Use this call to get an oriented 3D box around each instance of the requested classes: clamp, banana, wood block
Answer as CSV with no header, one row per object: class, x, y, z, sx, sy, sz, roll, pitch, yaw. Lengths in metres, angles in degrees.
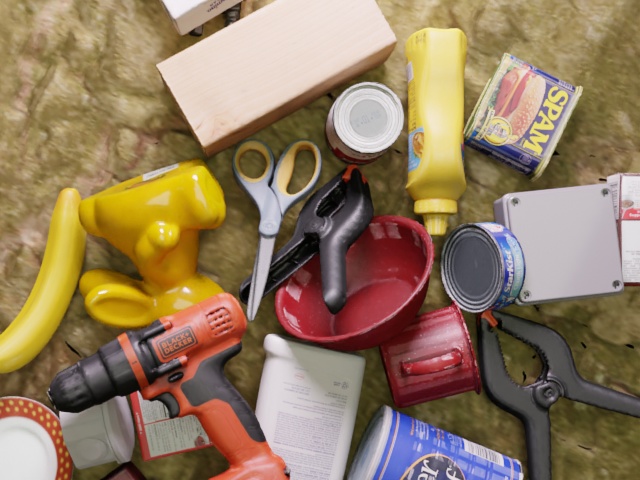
clamp,0.217,0.160,1.045,0.164,0.036,0.210,-45,89,-5
clamp,-0.007,0.001,1.015,0.120,0.039,0.171,0,48,29
banana,-0.263,0.049,1.005,0.037,0.069,0.197,19,75,30
wood block,-0.041,-0.169,1.019,0.206,0.090,0.091,-30,89,-5

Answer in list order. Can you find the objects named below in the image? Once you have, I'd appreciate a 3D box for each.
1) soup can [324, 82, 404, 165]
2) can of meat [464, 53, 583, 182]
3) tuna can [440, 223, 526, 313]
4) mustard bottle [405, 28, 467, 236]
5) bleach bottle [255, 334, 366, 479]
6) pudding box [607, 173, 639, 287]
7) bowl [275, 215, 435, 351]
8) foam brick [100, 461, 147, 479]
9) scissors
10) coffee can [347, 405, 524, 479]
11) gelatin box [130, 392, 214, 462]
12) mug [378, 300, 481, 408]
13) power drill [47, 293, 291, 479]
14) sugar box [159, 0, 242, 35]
soup can,0.041,-0.109,1.014,0.068,0.102,0.068,0,88,-3
can of meat,0.196,-0.122,1.051,0.084,0.057,0.102,27,85,1
tuna can,0.156,0.026,1.023,0.033,0.086,0.086,-4,87,-35
mustard bottle,0.111,-0.100,1.022,0.058,0.096,0.191,1,87,-5
bleach bottle,-0.030,0.222,1.013,0.102,0.068,0.251,13,88,-3
pudding box,0.335,-0.010,1.063,0.090,0.039,0.113,1,89,-5
bowl,0.041,0.051,1.001,0.162,0.162,0.055,-34,125,-5
foam brick,-0.197,0.251,1.002,0.078,0.053,0.051,-36,90,-6
scissors,-0.063,-0.022,1.010,0.096,0.016,0.201,22,61,10
coffee can,0.105,0.228,1.000,0.140,0.103,0.103,23,85,-3
gelatin box,-0.133,0.166,1.023,0.089,0.030,0.073,-12,86,-5
mug,0.101,0.112,1.003,0.081,0.117,0.093,-15,93,0
power drill,-0.123,0.162,0.941,0.184,0.057,0.187,-25,93,-11
sugar box,-0.141,-0.294,1.024,0.093,0.048,0.176,-32,75,-5
